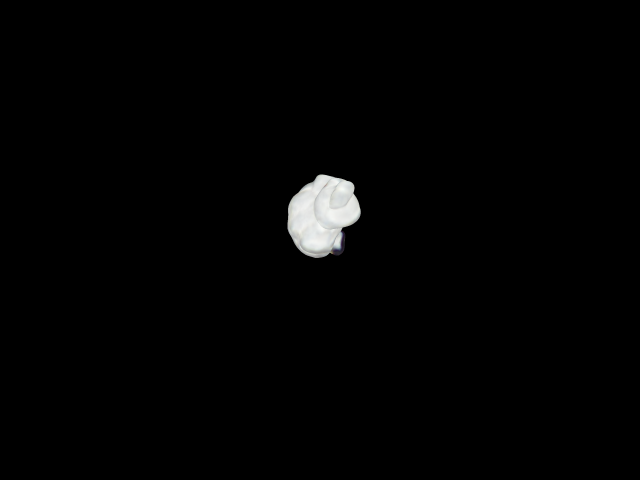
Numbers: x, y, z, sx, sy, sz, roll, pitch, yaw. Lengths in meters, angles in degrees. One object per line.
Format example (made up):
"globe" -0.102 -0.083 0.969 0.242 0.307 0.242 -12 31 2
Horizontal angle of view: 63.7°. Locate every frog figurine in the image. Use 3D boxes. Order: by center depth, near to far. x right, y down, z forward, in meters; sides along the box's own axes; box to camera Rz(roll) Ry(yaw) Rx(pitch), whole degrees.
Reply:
"frog figurine" 0.003 -0.043 0.850 0.123 0.138 0.158 18 -10 3
